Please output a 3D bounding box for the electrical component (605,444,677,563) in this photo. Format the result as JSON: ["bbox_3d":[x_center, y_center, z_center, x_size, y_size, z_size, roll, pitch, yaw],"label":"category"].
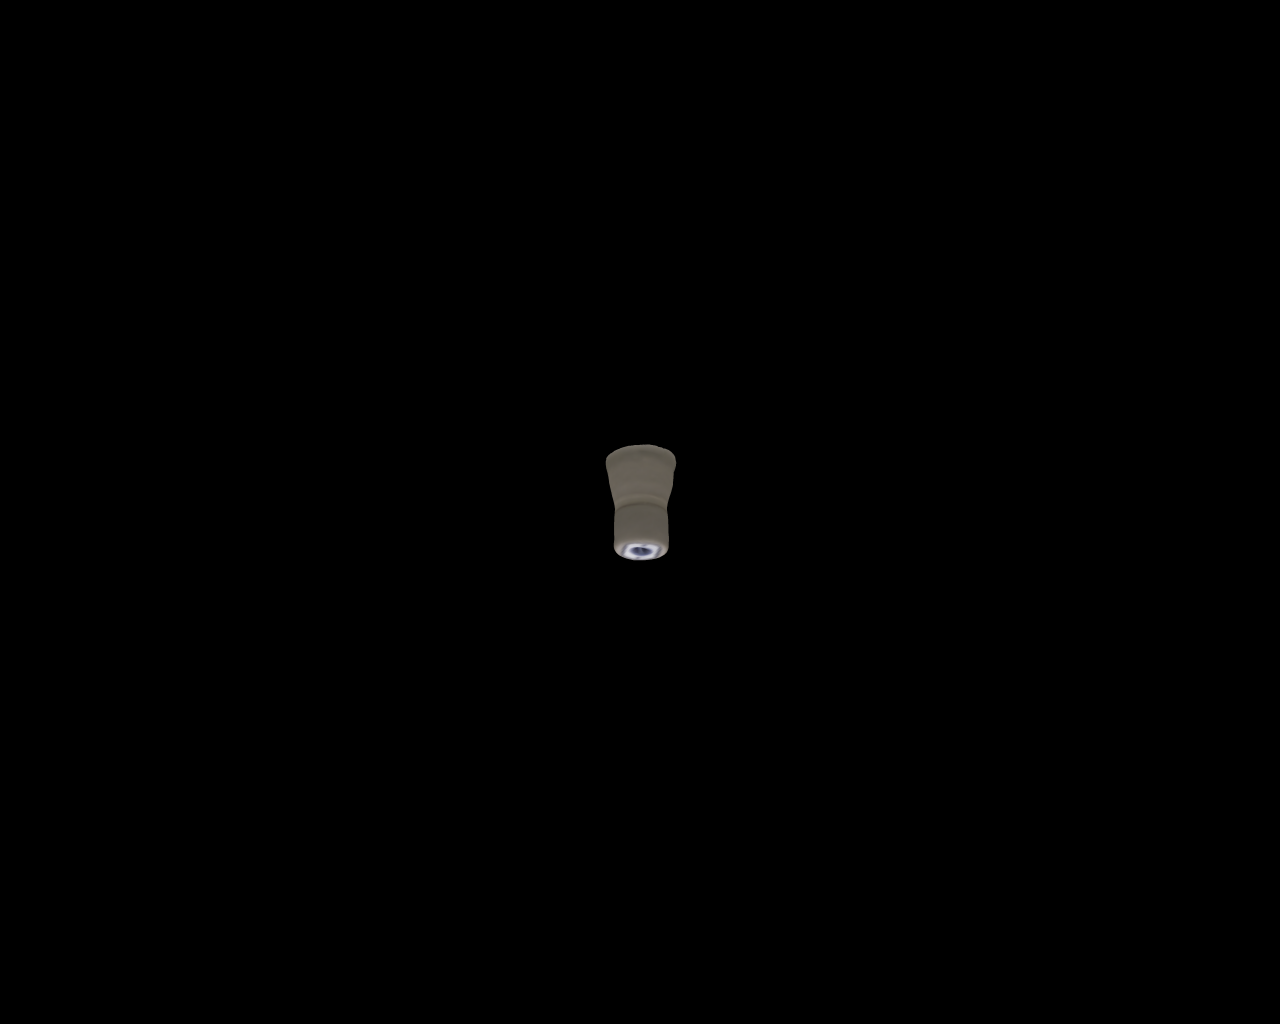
[{"bbox_3d":[0.001,-0.003,0.650,0.044,0.065,0.044,0,-26,0],"label":"electrical component"}]
